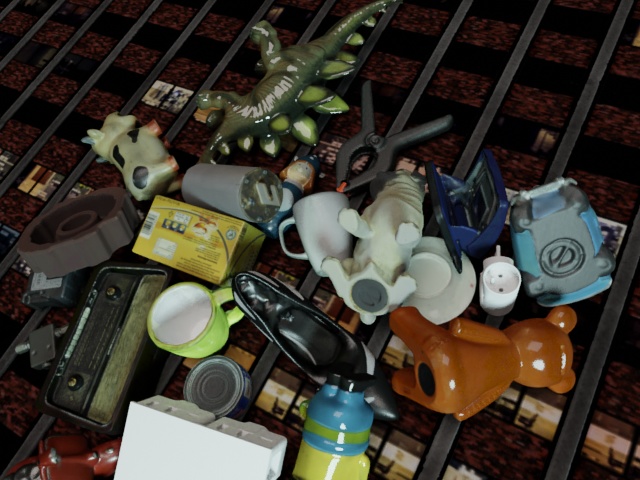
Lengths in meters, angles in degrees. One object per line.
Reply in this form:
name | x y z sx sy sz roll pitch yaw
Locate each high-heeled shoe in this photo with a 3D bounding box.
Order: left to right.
high-heeled shoe | -0.006 0.123 0.657 0.249 0.145 0.086 33 75 27

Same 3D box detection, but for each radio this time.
radio | -0.284 0.145 0.750 0.131 0.073 0.229 8 64 16

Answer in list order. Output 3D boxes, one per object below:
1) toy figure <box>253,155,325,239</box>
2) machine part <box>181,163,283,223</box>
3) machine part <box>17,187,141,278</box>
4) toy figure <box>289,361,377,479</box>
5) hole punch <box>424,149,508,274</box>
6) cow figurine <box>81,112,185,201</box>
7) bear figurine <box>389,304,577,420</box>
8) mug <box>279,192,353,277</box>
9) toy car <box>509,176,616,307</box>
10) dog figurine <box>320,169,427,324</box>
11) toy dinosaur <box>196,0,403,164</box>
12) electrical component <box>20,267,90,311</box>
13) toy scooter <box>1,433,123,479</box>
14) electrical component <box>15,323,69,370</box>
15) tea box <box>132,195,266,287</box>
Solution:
toy figure | -0.043 -0.073 0.821 0.154 0.064 0.058 -58 21 -18
machine part | -0.132 -0.071 0.790 0.243 0.079 0.079 12 63 47
machine part | -0.365 -0.013 0.820 0.179 0.055 0.179 -12 32 8
toy figure | 0.012 0.233 0.604 0.089 0.082 0.180 7 95 -26
hole punch | 0.196 -0.045 0.707 0.092 0.115 0.142 -16 49 13
cow figurine | -0.315 -0.143 0.907 0.127 0.085 0.195 -29 61 -10
bear figurine | 0.197 0.132 0.637 0.196 0.120 0.132 -11 13 -21
mug | -0.002 -0.002 0.760 0.110 0.080 0.107 -13 70 0
toy car | 0.289 -0.005 0.676 0.109 0.161 0.103 -23 16 13
dog figurine | 0.093 0.002 0.731 0.121 0.172 0.190 24 27 11
toy dinosaur | -0.043 -0.266 0.899 0.199 0.105 0.471 38 85 19
electrical component | -0.391 0.067 0.832 0.119 0.047 0.075 -5 62 12
toy scooter | -0.326 0.285 0.652 0.184 0.135 0.075 -25 62 1
electrical component | -0.408 0.161 0.800 0.094 0.021 0.063 -21 61 1
tea box | -0.177 0.004 0.787 0.170 0.068 0.098 19 82 25
